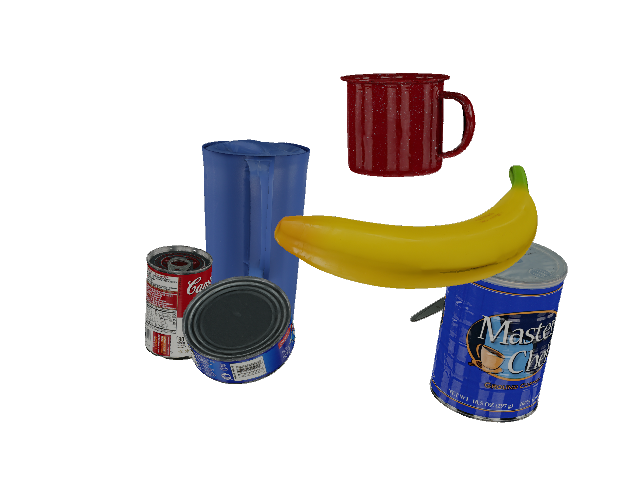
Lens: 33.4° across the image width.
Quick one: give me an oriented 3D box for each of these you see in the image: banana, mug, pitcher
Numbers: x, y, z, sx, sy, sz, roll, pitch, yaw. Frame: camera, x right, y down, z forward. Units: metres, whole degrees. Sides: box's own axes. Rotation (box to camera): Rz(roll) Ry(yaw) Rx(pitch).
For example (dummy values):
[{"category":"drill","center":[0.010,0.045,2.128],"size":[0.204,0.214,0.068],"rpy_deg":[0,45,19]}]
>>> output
[{"category":"banana","center":[0.067,-0.001,0.649],"size":[0.197,0.037,0.070],"rpy_deg":[-12,46,-34]},{"category":"mug","center":[0.075,-0.099,0.907],"size":[0.117,0.081,0.093],"rpy_deg":[4,13,23]},{"category":"pitcher","center":[-0.083,-0.001,1.329],"size":[0.145,0.243,0.148],"rpy_deg":[12,16,36]}]

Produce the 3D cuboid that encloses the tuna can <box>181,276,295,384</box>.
[{"category":"tuna can","center":[-0.063,0.070,0.833],"size":[0.086,0.034,0.086],"rpy_deg":[-5,44,5]}]

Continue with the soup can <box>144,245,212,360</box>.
[{"category":"soup can","center":[-0.149,0.065,1.113],"size":[0.068,0.102,0.068],"rpy_deg":[5,21,-2]}]

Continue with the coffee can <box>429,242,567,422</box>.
[{"category":"coffee can","center":[0.160,0.078,0.971],"size":[0.103,0.140,0.103],"rpy_deg":[6,23,-3]}]

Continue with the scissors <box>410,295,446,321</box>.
[{"category":"scissors","center":[0.157,0.054,1.293],"size":[0.201,0.016,0.096],"rpy_deg":[-8,39,-37]}]
